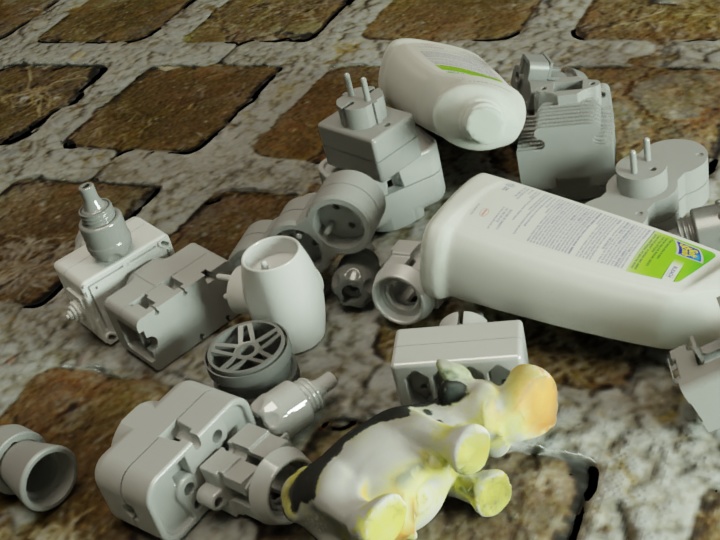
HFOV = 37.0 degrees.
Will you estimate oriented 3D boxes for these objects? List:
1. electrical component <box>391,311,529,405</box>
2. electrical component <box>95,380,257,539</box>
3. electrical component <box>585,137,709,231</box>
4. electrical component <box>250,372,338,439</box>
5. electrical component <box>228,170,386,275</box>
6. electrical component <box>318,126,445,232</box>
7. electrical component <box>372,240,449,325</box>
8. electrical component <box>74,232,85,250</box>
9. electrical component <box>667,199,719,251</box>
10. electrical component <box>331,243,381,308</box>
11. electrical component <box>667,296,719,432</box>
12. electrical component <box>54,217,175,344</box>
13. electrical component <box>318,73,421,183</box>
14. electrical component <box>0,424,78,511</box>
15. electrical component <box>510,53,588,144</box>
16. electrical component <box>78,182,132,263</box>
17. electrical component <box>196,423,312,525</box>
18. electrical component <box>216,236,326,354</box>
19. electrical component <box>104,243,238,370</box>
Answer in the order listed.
[{"bbox_3d":[0.069,0.053,0.712,0.083,0.047,0.075,-5,36,13],"label":"electrical component"},{"bbox_3d":[-0.118,0.118,0.684,0.059,0.053,0.095,14,44,35],"label":"electrical component"},{"bbox_3d":[0.209,-0.062,0.798,0.052,0.073,0.138,20,48,40],"label":"electrical component"},{"bbox_3d":[-0.042,0.088,0.716,0.061,0.035,0.035,-32,38,-28],"label":"electrical component"},{"bbox_3d":[-0.037,-0.035,0.834,0.138,0.052,0.073,-29,22,34],"label":"electrical component"},{"bbox_3d":[0.020,-0.071,0.894,0.095,0.059,0.053,-24,36,-13],"label":"electrical component"},{"bbox_3d":[0.039,0.009,0.788,0.066,0.048,0.055,6,32,27],"label":"electrical component"},{"bbox_3d":[-0.228,-0.011,0.920,0.040,0.040,0.046,-6,42,12],"label":"electrical component"},{"bbox_3d":[0.238,-0.023,0.759,0.062,0.048,0.048,-12,34,15],"label":"electrical component"},{"bbox_3d":[0.000,0.000,0.823,0.035,0.035,0.061,-3,34,16],"label":"electrical component"},{"bbox_3d":[0.220,0.060,0.630,0.064,0.081,0.042,-28,30,22],"label":"electrical component"},{"bbox_3d":[-0.197,0.009,0.859,0.096,0.061,0.061,-34,39,-26],"label":"electrical component"},{"bbox_3d":[0.004,-0.118,0.842,0.047,0.076,0.066,-37,40,-29],"label":"electrical component"},{"bbox_3d":[-0.222,0.130,0.714,0.055,0.045,0.045,15,45,37],"label":"electrical component"},{"bbox_3d":[0.165,-0.148,0.940,0.057,0.078,0.058,0,34,-11],"label":"electrical component"},{"bbox_3d":[-0.197,-0.038,0.813,0.035,0.061,0.035,-10,35,7],"label":"electrical component"},{"bbox_3d":[-0.059,0.127,0.659,0.055,0.048,0.066,12,42,44],"label":"electrical component"},{"bbox_3d":[-0.070,0.016,0.789,0.079,0.077,0.044,7,40,29],"label":"electrical component"},{"bbox_3d":[-0.144,0.025,0.827,0.089,0.050,0.056,-36,40,-28],"label":"electrical component"}]
